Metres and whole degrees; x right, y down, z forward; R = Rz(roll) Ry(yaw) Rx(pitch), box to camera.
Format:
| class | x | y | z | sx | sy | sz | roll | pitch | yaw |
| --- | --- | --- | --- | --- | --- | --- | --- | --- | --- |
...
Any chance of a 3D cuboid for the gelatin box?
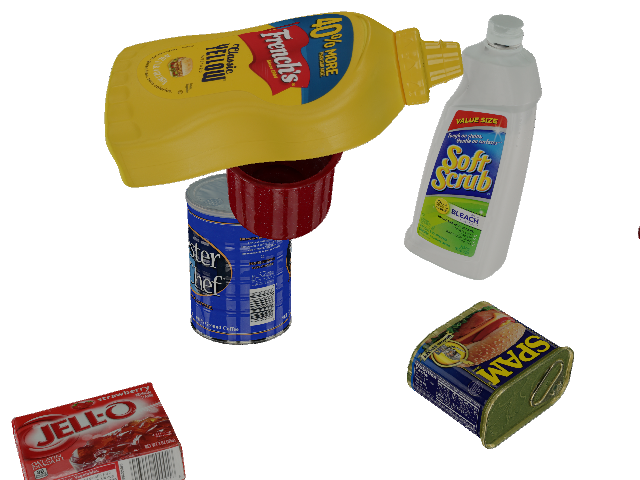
| class | x | y | z | sx | sy | sz | roll | pitch | yaw |
| --- | --- | --- | --- | --- | --- | --- | --- | --- | --- |
| gelatin box | -0.133 | 0.122 | 0.632 | 0.089 | 0.030 | 0.073 | -12 | 26 | -18 |

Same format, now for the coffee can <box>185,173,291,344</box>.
| class | x | y | z | sx | sy | sz | roll | pitch | yaw |
| --- | --- | --- | --- | --- | --- | --- | --- | --- | --- |
| coffee can | -0.078 | 0.016 | 1.044 | 0.103 | 0.140 | 0.103 | 1 | 24 | -1 |

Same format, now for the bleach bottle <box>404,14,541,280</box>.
| class | x | y | z | sx | sy | sz | roll | pitch | yaw |
| --- | --- | --- | --- | --- | --- | --- | --- | --- | --- |
| bleach bottle | 0.143 | -0.088 | 0.982 | 0.103 | 0.251 | 0.068 | 26 | 41 | 27 |

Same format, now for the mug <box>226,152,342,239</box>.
| class | x | y | z | sx | sy | sz | roll | pitch | yaw |
| --- | --- | --- | --- | --- | --- | --- | --- | --- | --- |
| mug | -0.027 | -0.063 | 0.819 | 0.093 | 0.117 | 0.081 | 16 | -32 | 7 |

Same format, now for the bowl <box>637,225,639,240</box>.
| class | x | y | z | sx | sy | sz | roll | pitch | yaw |
| --- | --- | --- | --- | --- | --- | --- | --- | --- | --- |
| bowl | 0.421 | 0.022 | 1.145 | 0.162 | 0.055 | 0.162 | -1 | 25 | 0 |

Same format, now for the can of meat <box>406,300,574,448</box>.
| class | x | y | z | sx | sy | sz | roll | pitch | yaw |
| --- | --- | --- | --- | --- | --- | --- | --- | --- | --- |
| can of meat | 0.129 | 0.100 | 0.823 | 0.101 | 0.057 | 0.084 | -27 | 43 | -33 |

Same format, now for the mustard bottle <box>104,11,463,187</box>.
| class | x | y | z | sx | sy | sz | roll | pitch | yaw |
| --- | --- | --- | --- | --- | --- | --- | --- | --- | --- |
| mustard bottle | -0.018 | -0.083 | 0.585 | 0.192 | 0.058 | 0.096 | -8 | 43 | 8 |
